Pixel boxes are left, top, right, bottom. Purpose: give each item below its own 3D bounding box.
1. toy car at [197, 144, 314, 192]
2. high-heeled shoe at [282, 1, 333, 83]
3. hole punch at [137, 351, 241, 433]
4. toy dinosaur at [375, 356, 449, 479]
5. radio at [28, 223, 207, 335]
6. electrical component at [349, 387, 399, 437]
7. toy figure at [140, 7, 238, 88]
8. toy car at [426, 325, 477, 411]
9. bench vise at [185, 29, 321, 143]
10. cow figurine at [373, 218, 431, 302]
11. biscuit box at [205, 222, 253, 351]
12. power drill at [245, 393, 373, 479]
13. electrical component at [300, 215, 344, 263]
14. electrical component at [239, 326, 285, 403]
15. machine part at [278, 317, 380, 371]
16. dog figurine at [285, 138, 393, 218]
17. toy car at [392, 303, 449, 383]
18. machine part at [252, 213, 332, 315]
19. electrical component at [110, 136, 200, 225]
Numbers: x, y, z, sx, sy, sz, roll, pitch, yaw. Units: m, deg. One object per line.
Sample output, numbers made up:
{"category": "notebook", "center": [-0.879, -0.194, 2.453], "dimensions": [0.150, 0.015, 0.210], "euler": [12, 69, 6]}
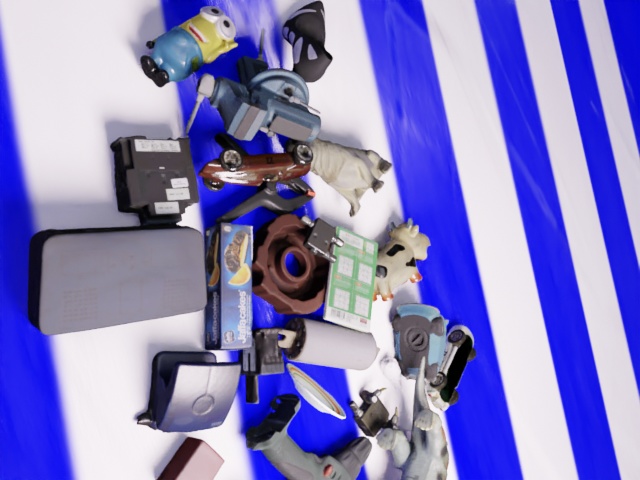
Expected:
{"category": "toy car", "center": [-0.100, -0.115, 0.884], "dimensions": [0.202, 0.089, 0.053], "euler": [-12, 80, -38]}
{"category": "high-heeled shoe", "center": [-0.005, -0.398, 1.032], "dimensions": [0.086, 0.145, 0.248], "euler": [31, 64, -32]}
{"category": "hole punch", "center": [-0.184, 0.224, 0.793], "dimensions": [0.142, 0.092, 0.115], "euler": [10, 78, -41]}
{"category": "toy dinosaur", "center": [0.180, 0.440, 0.995], "dimensions": [0.192, 0.131, 0.405], "euler": [53, 54, -45]}
{"category": "radio", "center": [-0.275, 0.047, 0.745], "dimensions": [0.229, 0.073, 0.131], "euler": [-5, 99, -41]}
{"category": "electrical component", "center": [0.107, 0.331, 1.032], "dimensions": [0.078, 0.045, 0.102], "euler": [-38, 105, -39]}
{"category": "toy figure", "center": [-0.217, -0.319, 0.887], "dimensions": [0.180, 0.089, 0.082], "euler": [-49, 124, -26]}
{"category": "toy car", "center": [0.290, 0.279, 1.187], "dimensions": [0.073, 0.056, 0.202], "euler": [52, 55, -26]}
{"category": "bench vise", "center": [-0.111, -0.253, 0.921], "dimensions": [0.223, 0.128, 0.241], "euler": [5, 44, -22]}
{"category": "cow figurine", "center": [0.156, 0.036, 1.114], "dimensions": [0.195, 0.085, 0.127], "euler": [-28, 100, -35]}
{"category": "biscuit box", "center": [-0.148, 0.076, 0.868], "dimensions": [0.059, 0.063, 0.202], "euler": [6, 77, -38]}
{"category": "power drill", "center": [-0.021, 0.360, 0.909], "dimensions": [0.232, 0.086, 0.207], "euler": [-42, 114, -36]}
{"category": "electrical component", "center": [-0.002, -0.003, 0.956], "dimensions": [0.094, 0.021, 0.063], "euler": [36, 60, -17]}
{"category": "electrical component", "center": [-0.096, 0.202, 0.875], "dimensions": [0.048, 0.075, 0.119], "euler": [4, 74, -38]}
{"category": "machine part", "center": [0.019, 0.189, 0.970], "dimensions": [0.243, 0.079, 0.079], "euler": [17, 70, -34]}
{"category": "dog figurine", "center": [0.033, -0.161, 1.054], "dimensions": [0.190, 0.121, 0.172], "euler": [38, 23, -7]}
{"category": "toy car", "center": [0.217, 0.207, 1.114], "dimensions": [0.103, 0.109, 0.161], "euler": [-3, 91, -57]}
{"category": "machine part", "center": [-0.052, 0.044, 0.957], "dimensions": [0.179, 0.056, 0.179], "euler": [11, 73, -37]}
{"category": "electrical component", "center": [-0.251, -0.088, 0.822], "dimensions": [0.115, 0.058, 0.134], "euler": [-5, 84, -38]}
